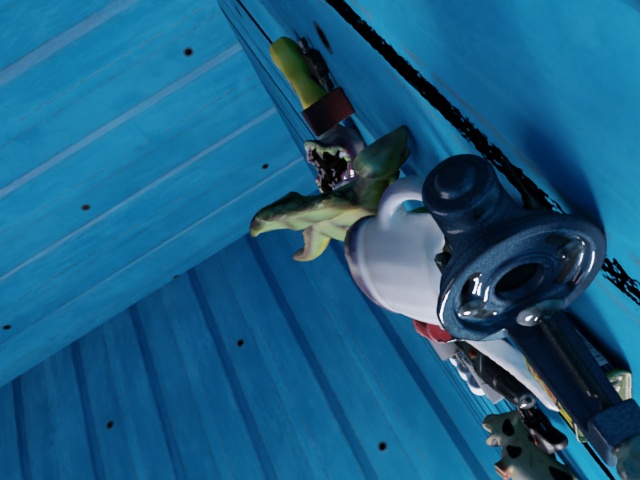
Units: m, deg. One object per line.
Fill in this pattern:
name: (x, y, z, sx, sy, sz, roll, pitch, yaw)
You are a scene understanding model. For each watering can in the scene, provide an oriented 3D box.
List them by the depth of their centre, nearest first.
watering can: (0.158, 0.070, 0.644, 0.224, 0.105, 0.343, 1, 127, 56)

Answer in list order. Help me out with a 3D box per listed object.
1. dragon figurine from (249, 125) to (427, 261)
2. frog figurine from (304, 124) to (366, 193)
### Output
dragon figurine: (0.002, -0.039, 0.774, 0.243, 0.404, 0.124, 3, -117, -42)
frog figurine: (0.047, -0.176, 1.001, 0.136, 0.121, 0.163, 50, -142, -12)
